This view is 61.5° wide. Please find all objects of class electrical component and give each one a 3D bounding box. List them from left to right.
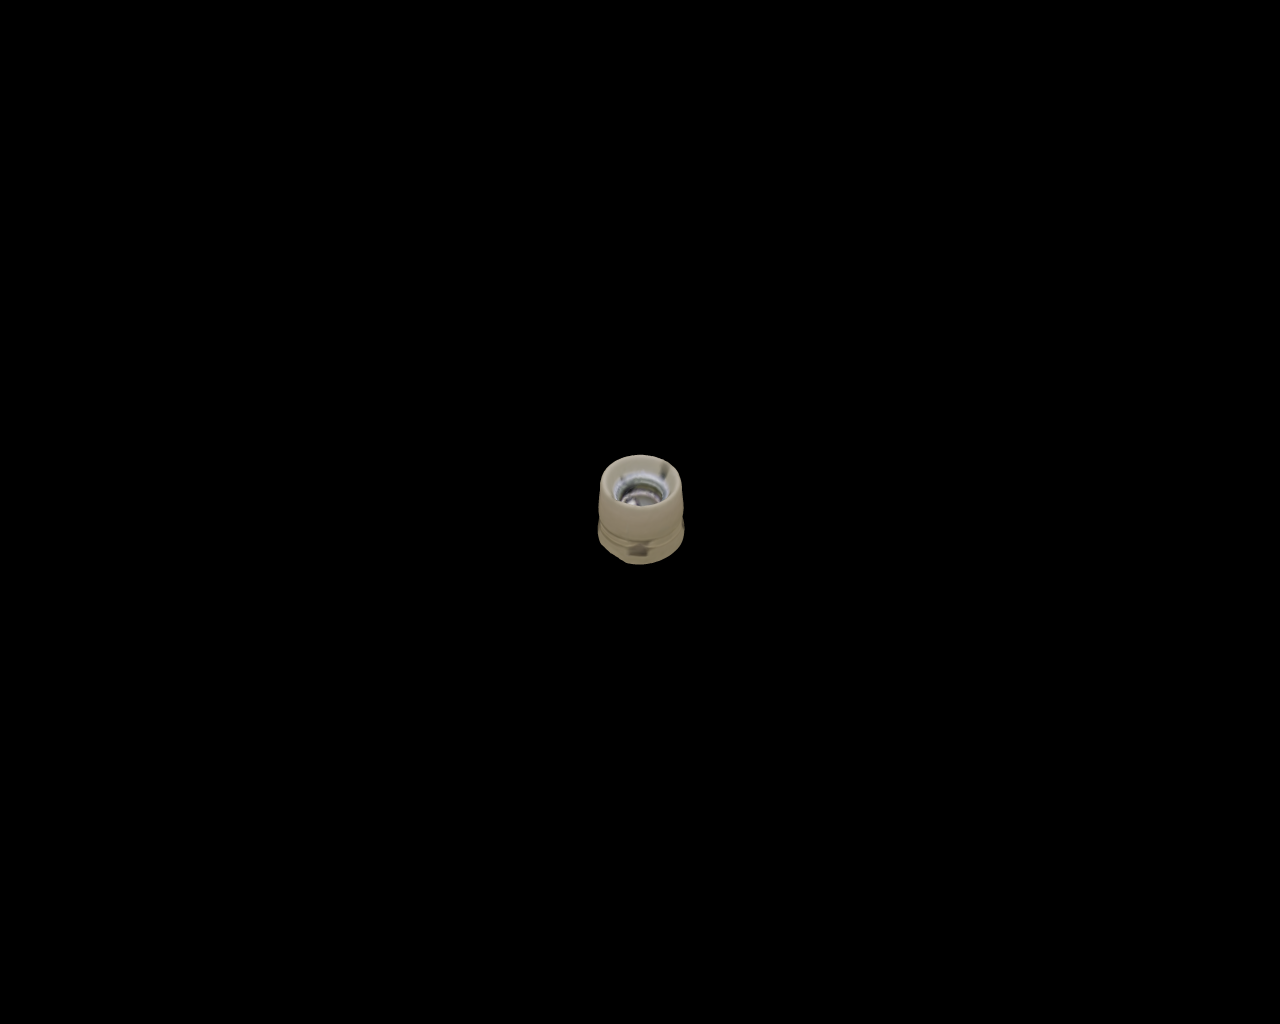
[{"bbox_3d":[0.001,-0.003,0.650,0.055,0.047,0.055,0,45,0],"label":"electrical component"}]
